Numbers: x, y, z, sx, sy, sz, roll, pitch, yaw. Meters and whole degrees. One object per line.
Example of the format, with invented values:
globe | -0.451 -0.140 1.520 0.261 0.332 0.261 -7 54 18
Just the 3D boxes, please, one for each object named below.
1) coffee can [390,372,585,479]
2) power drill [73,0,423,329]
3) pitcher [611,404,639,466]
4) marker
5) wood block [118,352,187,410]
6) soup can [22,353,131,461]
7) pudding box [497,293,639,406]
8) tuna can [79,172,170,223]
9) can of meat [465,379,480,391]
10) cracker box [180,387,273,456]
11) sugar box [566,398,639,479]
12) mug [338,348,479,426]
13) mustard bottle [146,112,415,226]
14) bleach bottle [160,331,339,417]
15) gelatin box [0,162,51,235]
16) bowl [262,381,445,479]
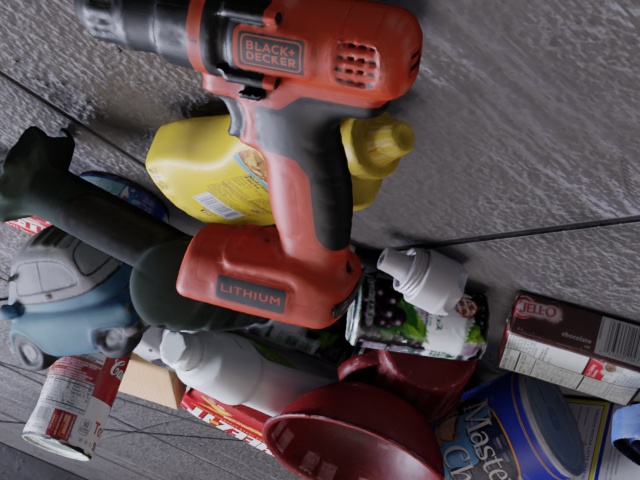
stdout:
coffee can | 0.144 0.181 0.933 0.140 0.103 0.102 -28 135 24
power drill | -0.042 -0.050 0.569 0.185 0.057 0.188 14 127 17
pitcher | 0.332 0.168 0.791 0.242 0.145 0.149 41 -173 -49
marker | -0.005 0.001 0.816 0.121 0.020 0.020 21 158 -3
wood block | -0.177 0.097 1.093 0.091 0.090 0.206 18 158 3
soup can | -0.223 0.142 0.976 0.068 0.102 0.068 15 157 6
pudding box | 0.197 0.085 0.822 0.113 0.039 0.090 18 159 11
tuna can | -0.168 -0.021 0.879 0.086 0.033 0.086 17 158 7
can of meat | 0.099 0.162 1.029 0.083 0.057 0.102 26 132 -23
cracker box | -0.066 0.186 1.192 0.164 0.072 0.214 30 162 -5
sugar box | 0.241 0.193 0.967 0.177 0.093 0.048 2 154 38
mug | 0.072 0.100 0.880 0.117 0.093 0.081 -5 155 -9
mustard bottle | -0.018 -0.049 0.654 0.096 0.058 0.192 34 154 -34
bleach bottle | -0.048 0.121 0.934 0.103 0.068 0.250 24 177 42
gelatin box | -0.249 -0.027 0.935 0.089 0.030 0.073 25 157 -13
bowl | 0.036 0.162 0.870 0.162 0.055 0.162 17 148 11
